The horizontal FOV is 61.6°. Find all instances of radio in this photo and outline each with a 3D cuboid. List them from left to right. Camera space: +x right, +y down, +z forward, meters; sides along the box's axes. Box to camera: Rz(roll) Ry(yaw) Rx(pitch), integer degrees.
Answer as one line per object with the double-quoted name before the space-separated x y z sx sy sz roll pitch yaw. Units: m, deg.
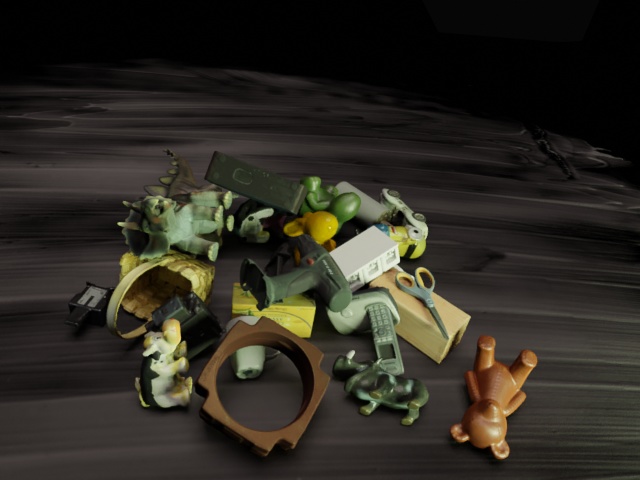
"radio" -0.146 -0.128 1.237 0.230 0.073 0.131 20 0 -1

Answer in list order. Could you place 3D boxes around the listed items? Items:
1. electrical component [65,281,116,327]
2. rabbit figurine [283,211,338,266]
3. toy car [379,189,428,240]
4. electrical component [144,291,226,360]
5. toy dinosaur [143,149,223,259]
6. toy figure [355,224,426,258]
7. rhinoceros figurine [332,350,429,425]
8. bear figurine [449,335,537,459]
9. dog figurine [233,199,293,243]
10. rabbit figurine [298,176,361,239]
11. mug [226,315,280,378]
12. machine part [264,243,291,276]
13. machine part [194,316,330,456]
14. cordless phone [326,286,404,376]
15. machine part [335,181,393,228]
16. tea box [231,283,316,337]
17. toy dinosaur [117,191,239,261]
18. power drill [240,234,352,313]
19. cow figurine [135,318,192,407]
"electrical component" -0.466 0.141 1.088 0.075 0.047 0.119 11 39 2
"rabbit figurine" -0.003 -0.004 1.271 0.122 0.173 0.162 -26 55 -31
"toy car" 0.222 -0.066 1.473 0.056 0.073 0.202 -15 45 -29
"electrical component" -0.257 0.163 1.011 0.115 0.134 0.058 -38 50 -7
"toy dinosaur" -0.346 -0.097 1.365 0.199 0.105 0.472 0 40 -12
"toy figure" 0.180 0.003 1.376 0.180 0.089 0.082 -2 53 0
"rhinoceros figurine" 0.114 0.274 1.027 0.190 0.073 0.112 18 40 10
"bear figurine" 0.322 0.293 1.008 0.120 0.131 0.196 20 33 20
"dog figurine" -0.150 -0.095 1.410 0.191 0.108 0.219 -7 37 -16
"rabbit figurine" 0.021 -0.084 1.384 0.170 0.121 0.159 6 67 41
"mug" -0.131 0.215 1.053 0.109 0.080 0.107 8 48 -18
"machine part" -0.102 0.073 1.240 0.039 0.084 0.139 30 44 -25
"machine part" -0.102 0.254 0.943 0.201 0.087 0.201 31 59 2
"cordless phone" 0.100 0.196 1.113 0.147 0.184 0.088 -16 -11 24
"machine part" 0.110 -0.091 1.478 0.079 0.079 0.243 -27 52 -37
"tea box" -0.100 0.147 1.121 0.170 0.098 0.068 1 38 -8
"toy dinosaur" -0.291 -0.050 1.143 0.192 0.131 0.405 9 12 -2
"power drill" -0.056 0.068 1.095 0.207 0.086 0.232 -2 35 -36
"cow figurine" -0.279 0.215 0.941 0.098 0.167 0.068 -5 21 -8
